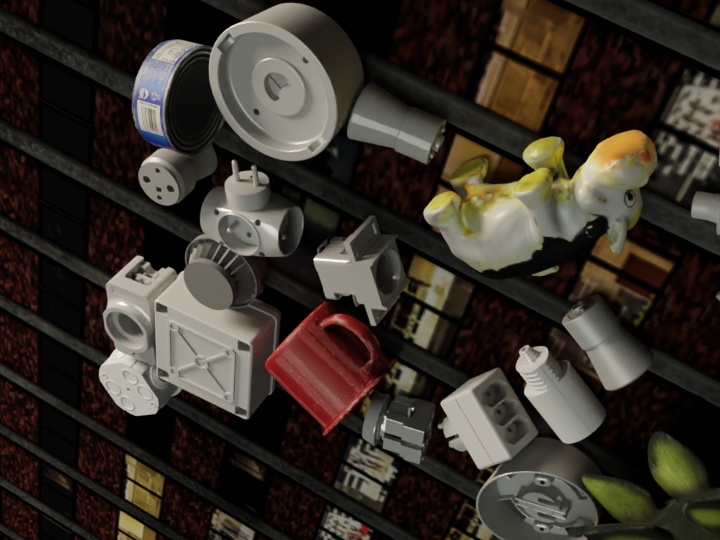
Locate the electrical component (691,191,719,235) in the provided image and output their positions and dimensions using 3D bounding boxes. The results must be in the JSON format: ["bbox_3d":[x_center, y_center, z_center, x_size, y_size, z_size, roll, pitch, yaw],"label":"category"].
[{"bbox_3d":[0.245,-0.037,0.686,0.062,0.043,0.043,13,130,27],"label":"electrical component"}]

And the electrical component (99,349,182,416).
[{"bbox_3d":[-0.223,0.107,1.107,0.080,0.051,0.080,18,132,21],"label":"electrical component"}]

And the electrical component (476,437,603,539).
[{"bbox_3d":[0.157,0.192,0.914,0.099,0.064,0.099,18,132,21],"label":"electrical component"}]

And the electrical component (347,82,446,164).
[{"bbox_3d":[0.029,-0.103,0.778,0.065,0.044,0.044,24,134,9],"label":"electrical component"}]

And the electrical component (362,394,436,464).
[{"bbox_3d":[0.035,0.139,0.967,0.055,0.048,0.066,15,132,13],"label":"electrical component"}]

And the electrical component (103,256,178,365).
[{"bbox_3d":[-0.211,0.042,1.042,0.050,0.055,0.089,20,133,19],"label":"electrical component"}]

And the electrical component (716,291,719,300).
[{"bbox_3d":[0.302,0.049,0.702,0.121,0.063,0.079,44,136,-5],"label":"electrical component"}]

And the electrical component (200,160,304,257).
[{"bbox_3d":[-0.092,-0.055,0.893,0.077,0.044,0.079,15,131,23],"label":"electrical component"}]

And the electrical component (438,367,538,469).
[{"bbox_3d":[0.096,0.130,0.906,0.077,0.047,0.065,-31,89,45],"label":"electrical component"}]

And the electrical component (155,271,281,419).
[{"bbox_3d":[-0.135,0.070,1.014,0.109,0.056,0.108,23,134,16],"label":"electrical component"}]

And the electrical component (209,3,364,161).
[{"bbox_3d":[-0.048,-0.141,0.783,0.108,0.060,0.108,19,132,22],"label":"electrical component"}]

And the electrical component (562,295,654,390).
[{"bbox_3d":[0.182,0.051,0.801,0.065,0.044,0.044,51,135,-5],"label":"electrical component"}]

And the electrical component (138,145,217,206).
[{"bbox_3d":[-0.153,-0.085,0.901,0.045,0.055,0.045,18,132,21],"label":"electrical component"}]

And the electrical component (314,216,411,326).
[{"bbox_3d":[0.000,0.000,0.879,0.064,0.042,0.081,4,126,33],"label":"electrical component"}]

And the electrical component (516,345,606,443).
[{"bbox_3d":[0.153,0.093,0.851,0.043,0.043,0.081,-28,106,44],"label":"electrical component"}]
